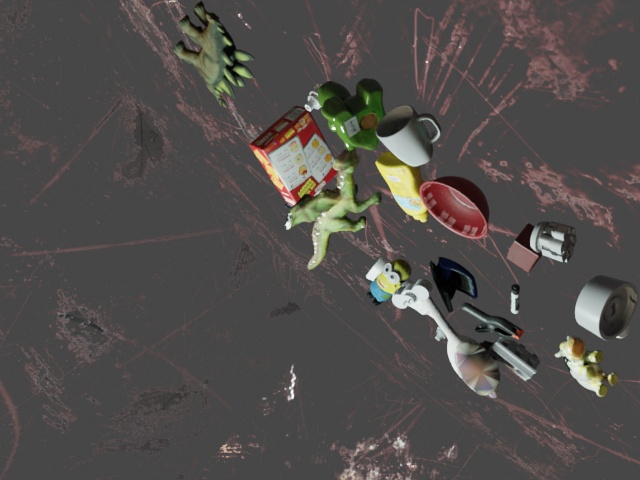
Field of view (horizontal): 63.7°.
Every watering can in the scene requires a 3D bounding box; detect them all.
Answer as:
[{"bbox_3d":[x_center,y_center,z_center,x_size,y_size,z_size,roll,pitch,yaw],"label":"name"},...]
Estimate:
[{"bbox_3d":[0.411,0.316,1.498,0.349,0.104,0.223,55,-177,7],"label":"watering can"}]

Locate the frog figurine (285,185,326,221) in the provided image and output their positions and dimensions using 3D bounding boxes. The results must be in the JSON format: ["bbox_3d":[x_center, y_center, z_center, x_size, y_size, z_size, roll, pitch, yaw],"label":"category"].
[{"bbox_3d":[-0.024,-0.155,1.570,0.139,0.123,0.156,43,130,32],"label":"frog figurine"}]

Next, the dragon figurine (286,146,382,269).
[{"bbox_3d":[0.004,-0.067,1.322,0.242,0.404,0.124,6,-145,-46],"label":"dragon figurine"}]
